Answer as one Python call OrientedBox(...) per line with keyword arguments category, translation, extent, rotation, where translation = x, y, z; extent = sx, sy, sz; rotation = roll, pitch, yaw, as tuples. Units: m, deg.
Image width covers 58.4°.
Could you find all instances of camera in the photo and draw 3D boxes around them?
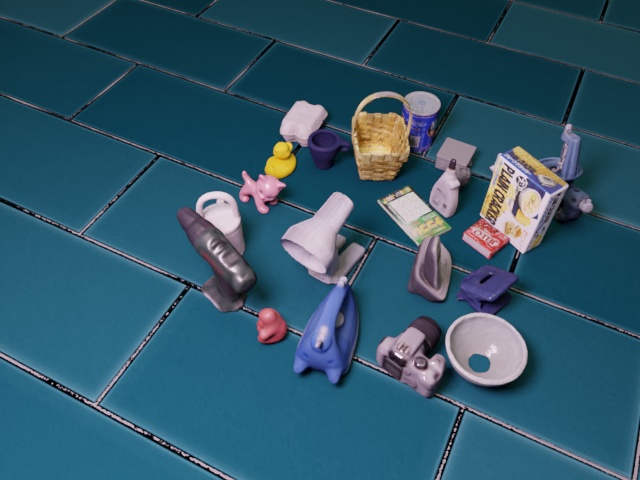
OrientedBox(category="camera", translation=(0.208, 0.227, 1.189), extent=(0.142, 0.101, 0.137), rotation=(33, 57, 23))

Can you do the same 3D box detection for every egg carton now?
OrientedBox(category="egg carton", translation=(-0.048, -0.343, 1.670), extent=(0.107, 0.069, 0.150), rotation=(18, 53, 13))

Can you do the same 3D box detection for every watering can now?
OrientedBox(category="watering can", translation=(-0.230, -0.033, 1.332), extent=(0.101, 0.194, 0.172), rotation=(-21, 54, -18))

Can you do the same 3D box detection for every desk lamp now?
OrientedBox(category="desk lamp", translation=(0.012, 0.005, 1.294), extent=(0.117, 0.214, 0.203), rotation=(29, 56, 21))

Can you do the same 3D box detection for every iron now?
OrientedBox(category="iron", translation=(0.027, 0.162, 1.212), extent=(0.118, 0.141, 0.258), rotation=(13, 52, 10))

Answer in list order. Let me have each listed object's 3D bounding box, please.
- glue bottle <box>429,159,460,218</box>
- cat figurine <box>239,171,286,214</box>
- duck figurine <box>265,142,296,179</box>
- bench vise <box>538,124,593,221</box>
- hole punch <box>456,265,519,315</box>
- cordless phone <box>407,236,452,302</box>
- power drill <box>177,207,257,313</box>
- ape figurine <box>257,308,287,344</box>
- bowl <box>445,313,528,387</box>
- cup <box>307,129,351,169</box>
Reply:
OrientedBox(category="glue bottle", translation=(0.322, -0.138, 1.444), extent=(0.037, 0.173, 0.078), rotation=(-27, 56, -21))
OrientedBox(category="cat figurine", translation=(-0.149, -0.135, 1.467), extent=(0.127, 0.118, 0.067), rotation=(29, 56, 21))
OrientedBox(category="duck figurine", translation=(-0.108, -0.225, 1.561), extent=(0.077, 0.086, 0.105), rotation=(29, 56, 21))
OrientedBox(category="bench vise", translation=(0.636, -0.171, 1.448), extent=(0.122, 0.220, 0.207), rotation=(-29, 57, -22))
OrientedBox(category="hole punch", translation=(0.378, 0.105, 1.299), extent=(0.109, 0.091, 0.100), rotation=(-33, 58, -25))
OrientedBox(category="cordless phone", translation=(0.260, 0.037, 1.292), extent=(0.094, 0.185, 0.147), rotation=(11, 51, 8))
OrientedBox(category="power drill", translation=(-0.224, 0.056, 1.250), extent=(0.229, 0.208, 0.076), rotation=(38, 60, 26))
OrientedBox(category="ape figurine", translation=(-0.109, 0.177, 1.228), extent=(0.076, 0.092, 0.078), rotation=(19, 53, 14))
OrientedBox(category="bowl", translation=(0.340, 0.241, 1.198), extent=(0.167, 0.075, 0.167), rotation=(1, 51, -1))
OrientedBox(category="cup", translation=(0.025, -0.242, 1.572), extent=(0.117, 0.095, 0.091), rotation=(6, 51, 3))
